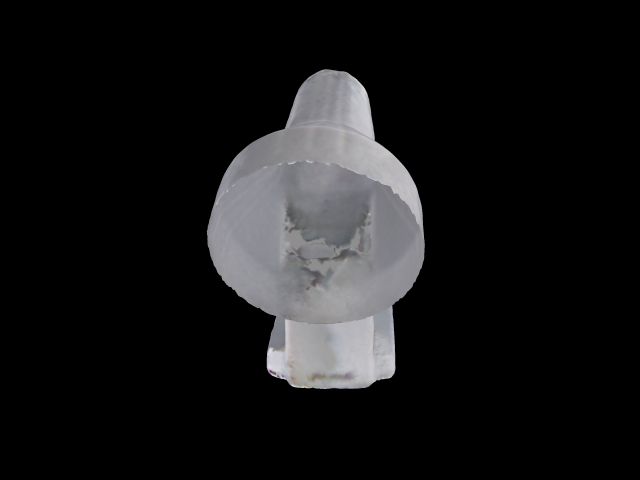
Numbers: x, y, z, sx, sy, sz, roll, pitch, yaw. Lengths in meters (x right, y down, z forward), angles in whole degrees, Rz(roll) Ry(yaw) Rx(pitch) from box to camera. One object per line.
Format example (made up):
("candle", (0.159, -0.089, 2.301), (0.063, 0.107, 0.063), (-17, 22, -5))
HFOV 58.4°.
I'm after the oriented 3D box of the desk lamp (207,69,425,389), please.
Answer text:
("desk lamp", (0.004, 0.001, 0.400), (0.118, 0.214, 0.203), (2, 27, 4))
